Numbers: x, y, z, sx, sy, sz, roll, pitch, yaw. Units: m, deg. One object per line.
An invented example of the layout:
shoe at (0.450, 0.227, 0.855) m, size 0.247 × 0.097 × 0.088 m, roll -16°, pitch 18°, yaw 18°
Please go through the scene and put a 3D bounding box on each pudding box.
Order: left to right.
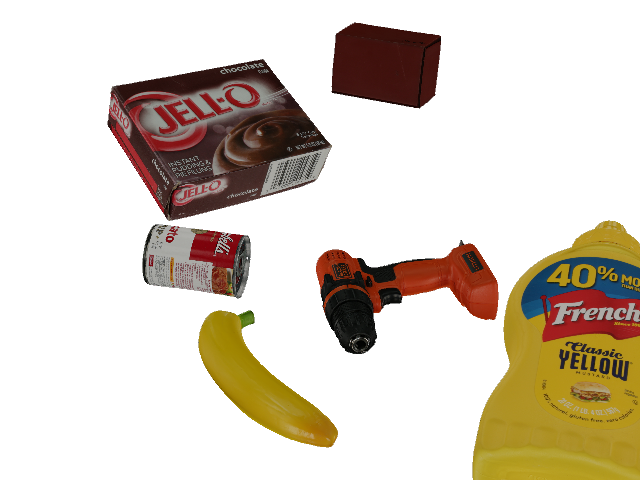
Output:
pudding box at (-0.064, -0.066, 0.669) m, size 0.113 × 0.090 × 0.039 m, roll -15°, pitch -35°, yaw -32°

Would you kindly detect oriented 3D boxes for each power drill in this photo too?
power drill at (0.094, 0.059, 1.164) m, size 0.187 × 0.057 × 0.184 m, roll -4°, pitch 28°, yaw -7°

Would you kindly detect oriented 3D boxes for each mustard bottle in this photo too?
mustard bottle at (0.141, 0.056, 0.550) m, size 0.096 × 0.058 × 0.191 m, roll 9°, pitch 42°, yaw 15°

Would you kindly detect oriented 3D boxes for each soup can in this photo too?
soup can at (-0.131, 0.022, 1.141) m, size 0.102 × 0.068 × 0.068 m, roll 8°, pitch 1°, yaw 8°

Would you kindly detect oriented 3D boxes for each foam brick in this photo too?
foam brick at (0.054, -0.145, 0.878) m, size 0.078 × 0.051 × 0.053 m, roll 13°, pitch 25°, yaw 18°

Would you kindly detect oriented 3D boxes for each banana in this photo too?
banana at (-0.053, 0.102, 0.845) m, size 0.069 × 0.037 × 0.198 m, roll -7°, pitch 29°, yaw -22°
